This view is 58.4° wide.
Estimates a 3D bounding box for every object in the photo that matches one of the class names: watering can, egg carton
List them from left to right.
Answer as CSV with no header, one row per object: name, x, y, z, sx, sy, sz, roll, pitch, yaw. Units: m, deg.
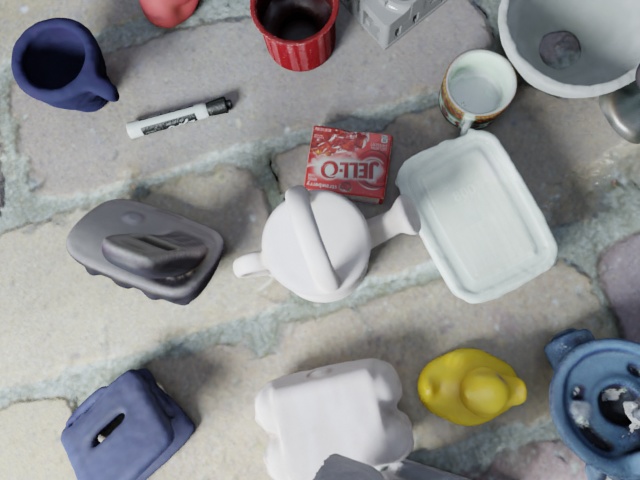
watering can,0.004,0.000,0.535,0.173,0.194,0.101,-38,81,-3
egg carton,0.013,0.179,0.571,0.150,0.069,0.107,-14,81,1

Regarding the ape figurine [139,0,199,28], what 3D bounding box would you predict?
ape figurine,-0.178,-0.288,0.637,0.077,0.092,0.076,28,84,7

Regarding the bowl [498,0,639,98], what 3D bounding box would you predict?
bowl,0.268,-0.221,0.614,0.167,0.075,0.167,0,82,3

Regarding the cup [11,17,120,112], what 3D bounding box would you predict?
cup,-0.256,-0.172,0.622,0.117,0.095,0.092,30,84,7

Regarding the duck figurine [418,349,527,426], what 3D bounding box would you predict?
duck figurine,0.150,0.147,0.561,0.104,0.086,0.077,-1,82,3

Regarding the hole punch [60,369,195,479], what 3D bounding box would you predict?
hole punch,-0.199,0.193,0.569,0.109,0.091,0.101,-44,82,-4

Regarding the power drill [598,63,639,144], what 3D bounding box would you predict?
power drill,0.353,-0.167,0.534,0.229,0.208,0.075,-34,81,-2

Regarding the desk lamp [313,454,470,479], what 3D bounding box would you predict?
desk lamp,0.078,0.255,0.484,0.203,0.213,0.118,14,83,5

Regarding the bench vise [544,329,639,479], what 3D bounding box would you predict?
bench vise,0.287,0.172,0.483,0.121,0.220,0.207,-38,82,-3

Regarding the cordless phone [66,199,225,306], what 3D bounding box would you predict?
cordless phone,-0.181,0.003,0.548,0.147,0.185,0.094,17,83,5
